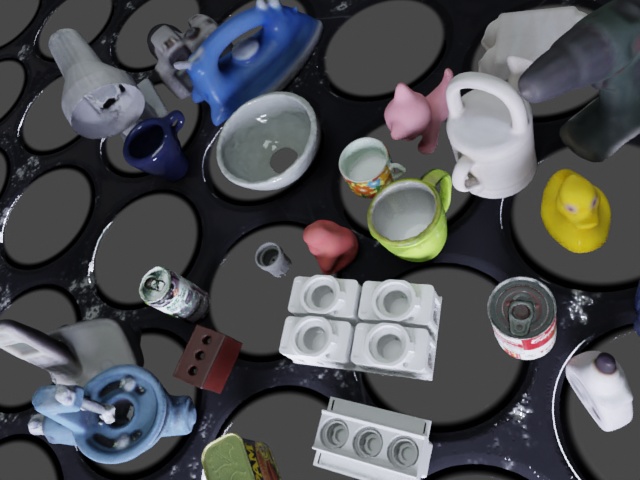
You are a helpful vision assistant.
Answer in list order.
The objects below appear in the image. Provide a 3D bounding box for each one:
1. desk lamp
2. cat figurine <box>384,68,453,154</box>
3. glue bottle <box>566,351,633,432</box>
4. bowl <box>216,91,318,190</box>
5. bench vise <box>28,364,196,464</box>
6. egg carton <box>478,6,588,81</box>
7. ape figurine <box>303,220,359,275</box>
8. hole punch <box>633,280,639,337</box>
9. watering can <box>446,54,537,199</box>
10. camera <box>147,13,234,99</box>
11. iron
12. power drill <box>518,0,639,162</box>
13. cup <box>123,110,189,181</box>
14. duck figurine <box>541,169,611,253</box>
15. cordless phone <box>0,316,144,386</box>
[{"bbox_3d":[-0.354,-0.242,0.963,0.118,0.214,0.202,-36,58,3],"label":"desk lamp"},{"bbox_3d":[0.140,-0.180,0.784,0.128,0.118,0.067,-42,58,0],"label":"cat figurine"},{"bbox_3d":[0.270,0.135,0.549,0.037,0.174,0.078,-29,58,8],"label":"glue bottle"},{"bbox_3d":[-0.070,-0.139,0.878,0.167,0.075,0.167,-9,63,19],"label":"bowl"},{"bbox_3d":[-0.291,0.227,0.711,0.207,0.220,0.121,-28,59,8],"label":"bench vise"},{"bbox_3d":[0.297,-0.261,0.786,0.150,0.070,0.107,2,67,23],"label":"egg carton"},{"bbox_3d":[0.007,0.003,0.769,0.076,0.092,0.078,-4,65,21],"label":"ape figurine"},{"bbox_3d":[0.385,0.053,0.589,0.100,0.091,0.109,17,74,28],"label":"hole punch"},{"bbox_3d":[0.207,-0.144,0.695,0.100,0.195,0.173,3,68,24],"label":"watering can"},{"bbox_3d":[-0.253,-0.356,1.041,0.143,0.101,0.136,-42,58,-1],"label":"camera"},{"bbox_3d":[-0.116,-0.318,0.942,0.258,0.142,0.118,-43,58,-1],"label":"iron"},{"bbox_3d":[0.327,-0.184,0.655,0.229,0.209,0.075,-40,58,1],"label":"power drill"},{"bbox_3d":[-0.252,-0.151,0.948,0.091,0.095,0.118,38,84,32],"label":"cup"},{"bbox_3d":[0.300,-0.046,0.673,0.077,0.086,0.104,-17,61,15],"label":"duck figurine"},{"bbox_3d":[-0.349,0.147,0.794,0.147,0.185,0.094,-17,61,15],"label":"cordless phone"}]
